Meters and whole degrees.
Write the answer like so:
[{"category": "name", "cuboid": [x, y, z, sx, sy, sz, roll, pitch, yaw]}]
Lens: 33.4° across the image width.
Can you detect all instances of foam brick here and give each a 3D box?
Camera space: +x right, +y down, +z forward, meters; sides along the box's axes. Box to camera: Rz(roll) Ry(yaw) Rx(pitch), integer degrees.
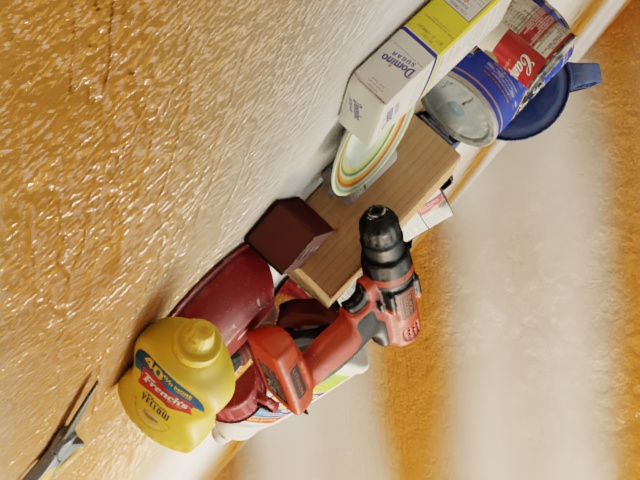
[{"category": "foam brick", "cuboid": [-0.029, -0.005, 1.016, 0.053, 0.051, 0.078, -49, 173, 14]}]

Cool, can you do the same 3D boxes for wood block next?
[{"category": "wood block", "cuboid": [0.047, -0.035, 1.151, 0.206, 0.090, 0.091, -47, 174, -9]}]

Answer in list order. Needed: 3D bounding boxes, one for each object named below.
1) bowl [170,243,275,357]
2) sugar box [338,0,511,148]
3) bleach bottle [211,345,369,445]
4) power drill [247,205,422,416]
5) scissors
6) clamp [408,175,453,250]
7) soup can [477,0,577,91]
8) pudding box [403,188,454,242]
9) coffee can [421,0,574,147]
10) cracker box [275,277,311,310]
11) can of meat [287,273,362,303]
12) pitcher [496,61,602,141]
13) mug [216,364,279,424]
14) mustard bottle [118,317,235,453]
[{"category": "bowl", "cuboid": [-0.094, 0.075, 1.041, 0.162, 0.055, 0.162, -47, 172, -9]}, {"category": "sugar box", "cuboid": [0.092, -0.164, 0.915, 0.176, 0.048, 0.093, -42, 171, -17]}, {"category": "bleach bottle", "cuboid": [-0.054, 0.205, 1.441, 0.102, 0.068, 0.251, 20, 130, -40]}, {"category": "power drill", "cuboid": [0.020, 0.074, 1.062, 0.187, 0.057, 0.184, -34, 134, -20]}, {"category": "scissors", "cuboid": [-0.224, 0.176, 0.971, 0.202, 0.016, 0.096, -51, 173, 27]}, {"category": "clamp", "cuboid": [0.127, -0.050, 1.412, 0.120, 0.039, 0.171, -50, -168, 8]}, {"category": "soup can", "cuboid": [0.188, -0.203, 1.036, 0.068, 0.102, 0.068, -47, 173, -8]}, {"category": "pudding box", "cuboid": [0.098, -0.050, 1.265, 0.090, 0.039, 0.113, -30, 134, 8]}, {"category": "coffee can", "cuboid": [0.187, -0.182, 1.133, 0.140, 0.103, 0.103, -46, 172, -19]}, {"category": "cracker box", "cuboid": [-0.038, 0.113, 1.511, 0.214, 0.072, 0.164, -52, 171, 35]}, {"category": "can of meat", "cuboid": [0.015, 0.035, 1.299, 0.084, 0.102, 0.057, -51, 135, 1]}, {"category": "pitcher", "cuboid": [0.244, -0.185, 1.326, 0.145, 0.149, 0.242, -54, 175, 7]}, {"category": "mug", "cuboid": [-0.105, 0.187, 1.346, 0.093, 0.117, 0.081, -59, 170, -14]}, {"category": "mustard bottle", "cuboid": [-0.122, 0.119, 0.940, 0.058, 0.096, 0.192, -42, 171, -34]}]
